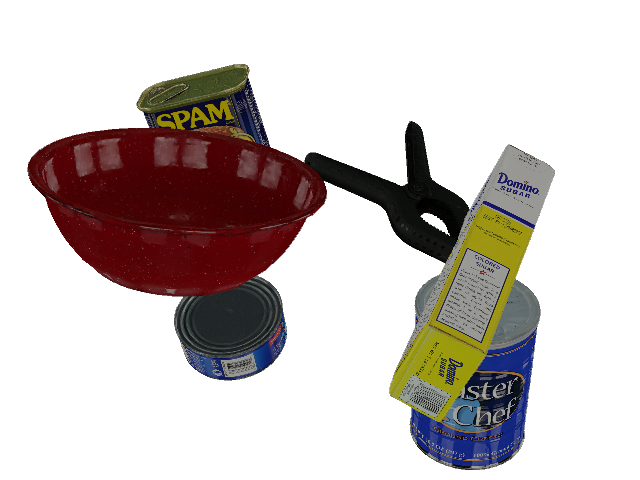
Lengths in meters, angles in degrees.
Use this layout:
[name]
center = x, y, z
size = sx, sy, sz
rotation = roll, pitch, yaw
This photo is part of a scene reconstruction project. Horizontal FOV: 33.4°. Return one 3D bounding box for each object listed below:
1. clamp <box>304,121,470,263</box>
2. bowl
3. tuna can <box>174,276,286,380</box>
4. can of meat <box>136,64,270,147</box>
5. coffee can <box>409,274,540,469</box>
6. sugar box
[clamp]
center = 0.090, -0.046, 1.163
size = 0.164, 0.210, 0.036
rotation = -15, -37, -28
[bowl]
center = -0.079, -0.013, 0.590
size = 0.162, 0.055, 0.162
rotation = 7, 22, -3
[tuna can]
center = -0.070, 0.068, 0.839
size = 0.086, 0.086, 0.034
rotation = 0, -44, 9
[can of meat]
center = -0.102, -0.102, 0.958
size = 0.102, 0.084, 0.057
rotation = -11, 30, 10
[coffee can]
center = 0.130, 0.110, 0.915
size = 0.103, 0.140, 0.103
rotation = -1, 34, 0
[sugar box]
center = 0.105, 0.026, 0.721
size = 0.048, 0.176, 0.093
rotation = 28, -38, 5
